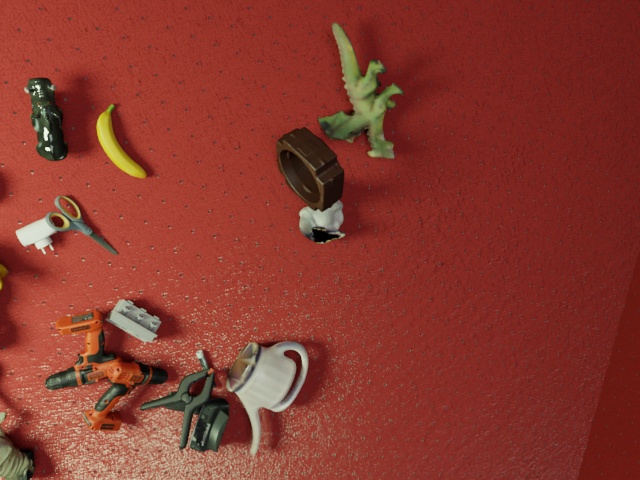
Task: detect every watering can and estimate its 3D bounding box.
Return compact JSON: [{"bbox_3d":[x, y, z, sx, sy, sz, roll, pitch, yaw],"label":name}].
[{"bbox_3d":[-0.173,0.439,1.491,0.222,0.104,0.349,33,83,-24],"label":"watering can"}]

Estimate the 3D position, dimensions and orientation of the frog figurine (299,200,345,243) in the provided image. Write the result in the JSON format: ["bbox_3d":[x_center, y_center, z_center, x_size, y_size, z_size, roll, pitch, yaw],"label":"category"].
[{"bbox_3d":[0.005,-0.077,1.521,0.137,0.120,0.163,4,61,-16],"label":"frog figurine"}]

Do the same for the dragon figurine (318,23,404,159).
[{"bbox_3d":[0.099,-0.399,1.508,0.406,0.123,0.243,43,88,-22],"label":"dragon figurine"}]
